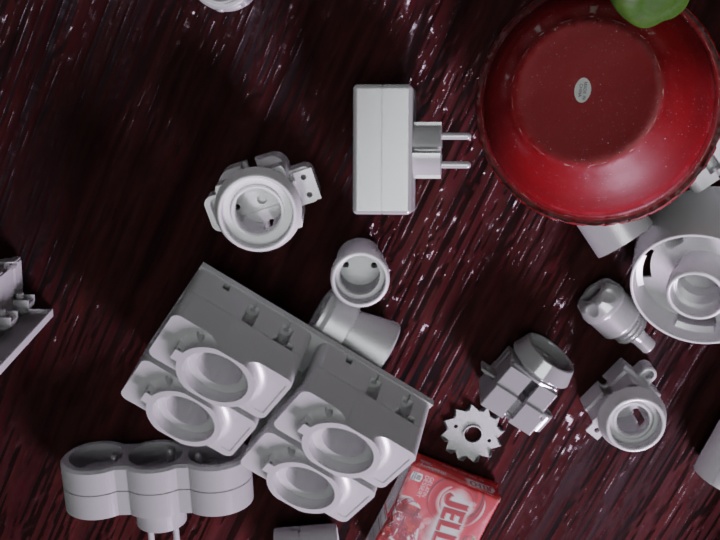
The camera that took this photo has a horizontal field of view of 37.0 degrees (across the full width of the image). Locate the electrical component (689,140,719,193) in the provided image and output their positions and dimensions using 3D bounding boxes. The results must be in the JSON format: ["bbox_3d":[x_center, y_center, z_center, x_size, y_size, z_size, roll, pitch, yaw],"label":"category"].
[{"bbox_3d":[0.239,-0.103,0.711,0.089,0.050,0.055,-35,104,10],"label":"electrical component"}]

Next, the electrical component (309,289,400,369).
[{"bbox_3d":[-0.006,0.044,0.758,0.055,0.045,0.045,30,105,-8],"label":"electrical component"}]

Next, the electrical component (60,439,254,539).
[{"bbox_3d":[-0.147,0.169,0.792,0.138,0.052,0.073,-2,107,1],"label":"electrical component"}]

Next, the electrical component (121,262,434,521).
[{"bbox_3d":[-0.059,0.092,0.743,0.186,0.060,0.105,32,132,-9],"label":"electrical component"}]

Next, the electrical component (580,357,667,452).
[{"bbox_3d":[0.191,0.099,0.770,0.048,0.055,0.066,39,103,-11],"label":"electrical component"}]

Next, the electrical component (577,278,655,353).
[{"bbox_3d":[0.185,0.036,0.762,0.061,0.035,0.035,41,103,-15],"label":"electrical component"}]

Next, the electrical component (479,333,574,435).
[{"bbox_3d":[0.120,0.079,0.770,0.066,0.048,0.055,33,112,-10],"label":"electrical component"}]

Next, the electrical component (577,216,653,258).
[{"bbox_3d":[0.157,-0.054,0.727,0.043,0.043,0.081,-33,90,10],"label":"electrical component"}]

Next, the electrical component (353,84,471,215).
[{"bbox_3d":[0.035,-0.079,0.708,0.076,0.047,0.083,1,95,6],"label":"electrical component"}]

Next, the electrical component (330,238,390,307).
[{"bbox_3d":[0.000,0.000,0.744,0.040,0.046,0.040,0,107,0],"label":"electrical component"}]

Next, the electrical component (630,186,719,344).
[{"bbox_3d":[0.236,-0.001,0.736,0.099,0.064,0.099,14,129,18],"label":"electrical component"}]

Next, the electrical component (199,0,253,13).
[{"bbox_3d":[-0.088,-0.186,0.678,0.048,0.062,0.048,0,107,0],"label":"electrical component"}]

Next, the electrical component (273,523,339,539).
[{"bbox_3d":[-0.038,0.218,0.808,0.047,0.055,0.055,-8,107,-1],"label":"electrical component"}]

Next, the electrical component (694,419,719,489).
[{"bbox_3d":[0.282,0.120,0.783,0.043,0.043,0.081,22,106,-7],"label":"electrical component"}]

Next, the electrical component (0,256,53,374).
[{"bbox_3d":[-0.260,0.033,0.714,0.079,0.121,0.063,1,105,-1],"label":"electrical component"}]

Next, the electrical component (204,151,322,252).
[{"bbox_3d":[-0.067,-0.045,0.724,0.078,0.057,0.058,-17,107,5],"label":"electrical component"}]
